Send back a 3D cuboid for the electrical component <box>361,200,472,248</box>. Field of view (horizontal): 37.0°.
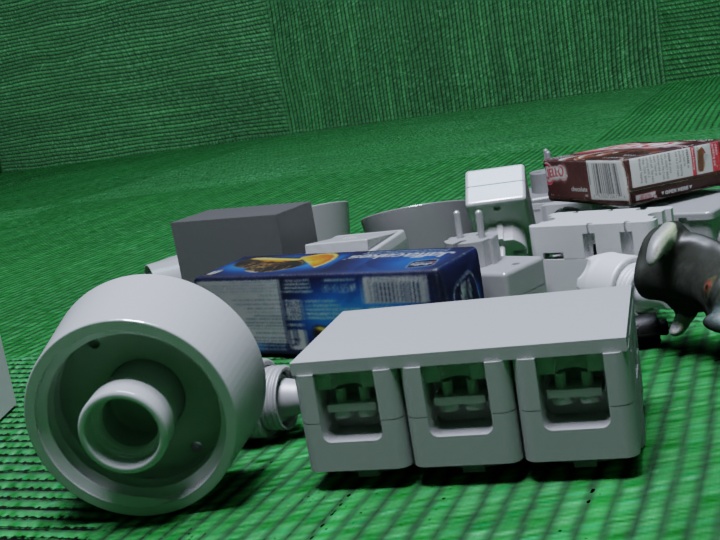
[{"bbox_3d":[0.053,-0.031,0.918,0.099,0.064,0.099,-12,10,2],"label":"electrical component"}]

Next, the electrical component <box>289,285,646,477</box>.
[{"bbox_3d":[0.055,0.054,0.511,0.150,0.061,0.089,-6,12,17],"label":"electrical component"}]

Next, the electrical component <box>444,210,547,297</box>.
[{"bbox_3d":[0.079,-0.004,0.744,0.083,0.075,0.047,1,16,43],"label":"electrical component"}]

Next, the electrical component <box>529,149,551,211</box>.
[{"bbox_3d":[0.179,-0.074,1.000,0.047,0.076,0.065,-9,12,5],"label":"electrical component"}]

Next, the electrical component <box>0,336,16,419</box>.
[{"bbox_3d":[-0.269,0.067,0.641,0.062,0.089,0.150,-9,11,3],"label":"electrical component"}]

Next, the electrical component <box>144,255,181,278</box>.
[{"bbox_3d":[-0.154,0.006,0.964,0.077,0.043,0.079,-14,12,-22],"label":"electrical component"}]

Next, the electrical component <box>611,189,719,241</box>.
[{"bbox_3d":[0.236,-0.027,0.796,0.100,0.048,0.100,0,15,40],"label":"electrical component"}]

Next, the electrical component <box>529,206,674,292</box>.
[{"bbox_3d":[0.170,-0.010,0.747,0.089,0.055,0.050,-2,14,34],"label":"electrical component"}]

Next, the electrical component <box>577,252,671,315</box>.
[{"bbox_3d":[0.171,0.012,0.673,0.043,0.043,0.062,-16,15,-30],"label":"electrical component"}]

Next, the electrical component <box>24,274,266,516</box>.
[{"bbox_3d":[-0.102,0.062,0.500,0.108,0.108,0.060,-8,18,8],"label":"electrical component"}]

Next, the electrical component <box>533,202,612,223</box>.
[{"bbox_3d":[0.189,-0.041,0.921,0.081,0.042,0.064,-2,11,30],"label":"electrical component"}]

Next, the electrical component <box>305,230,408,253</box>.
[{"bbox_3d":[0.000,0.000,0.823,0.062,0.061,0.096,-5,12,23],"label":"electrical component"}]

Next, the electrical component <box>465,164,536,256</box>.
[{"bbox_3d":[0.114,-0.027,0.856,0.047,0.083,0.075,-7,50,13],"label":"electrical component"}]

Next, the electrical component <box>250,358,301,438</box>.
[{"bbox_3d":[-0.050,0.069,0.576,0.062,0.043,0.043,-4,13,19],"label":"electrical component"}]

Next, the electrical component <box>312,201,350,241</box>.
[{"bbox_3d":[-0.056,-0.033,1.023,0.099,0.064,0.099,-9,11,2],"label":"electrical component"}]
